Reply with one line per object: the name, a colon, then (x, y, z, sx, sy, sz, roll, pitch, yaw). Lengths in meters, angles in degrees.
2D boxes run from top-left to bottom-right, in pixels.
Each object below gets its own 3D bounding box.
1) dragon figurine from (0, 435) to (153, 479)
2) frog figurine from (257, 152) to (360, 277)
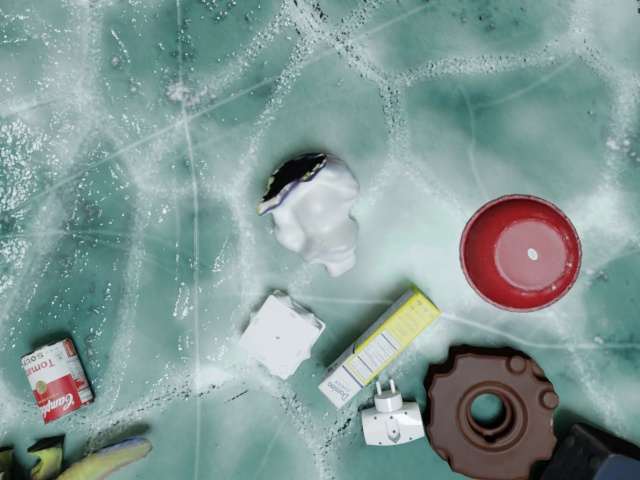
dragon figurine: (-0.410, 0.417, 0.705, 0.409, 0.122, 0.243, -11, 87, 8)
frog figurine: (0.002, -0.035, 0.704, 0.138, 0.124, 0.157, -44, 120, -4)
